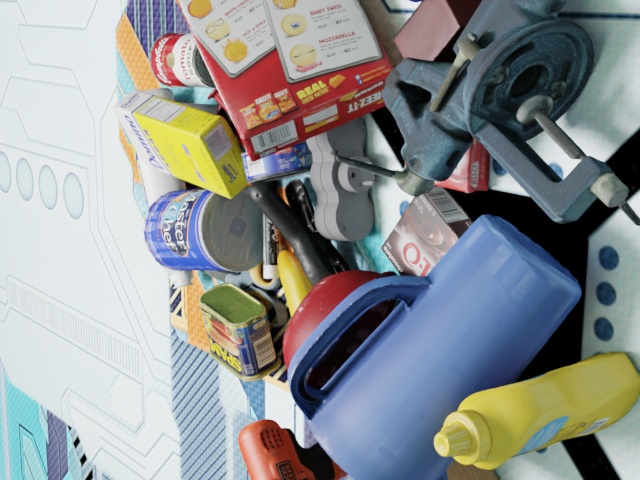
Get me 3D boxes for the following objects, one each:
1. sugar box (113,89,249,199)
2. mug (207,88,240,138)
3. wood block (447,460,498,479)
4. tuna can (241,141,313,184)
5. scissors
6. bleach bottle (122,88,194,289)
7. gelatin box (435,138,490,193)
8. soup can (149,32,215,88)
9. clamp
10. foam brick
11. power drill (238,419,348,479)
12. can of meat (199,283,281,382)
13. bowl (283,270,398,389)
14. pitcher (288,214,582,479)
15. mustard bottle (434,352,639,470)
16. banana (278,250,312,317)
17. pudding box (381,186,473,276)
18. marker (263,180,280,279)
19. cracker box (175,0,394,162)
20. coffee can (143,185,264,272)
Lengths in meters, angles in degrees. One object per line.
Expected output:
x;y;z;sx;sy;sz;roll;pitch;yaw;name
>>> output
-0.160;-0.113;1.230;0.177;0.048;0.093;19;144;43;sugar box
-0.068;-0.151;1.164;0.081;0.093;0.117;46;131;-7;mug
0.101;0.223;1.040;0.090;0.090;0.206;-48;60;46;wood block
-0.041;-0.085;1.163;0.086;0.085;0.034;-10;91;53;tuna can
-0.100;0.037;1.325;0.202;0.016;0.096;38;127;41;scissors
-0.200;-0.063;1.380;0.103;0.068;0.251;158;100;-79;bleach bottle
0.119;-0.087;0.999;0.089;0.030;0.073;20;113;49;gelatin box
-0.152;-0.219;1.296;0.102;0.068;0.068;11;107;50;soup can
-0.008;0.001;1.150;0.039;0.120;0.171;-32;92;25;clamp
0.114;-0.188;0.965;0.078;0.052;0.051;-50;58;46;foam brick
0.023;0.254;1.071;0.057;0.187;0.184;-42;63;47;power drill
-0.098;0.109;1.285;0.102;0.057;0.084;29;139;46;can of meat
0.012;0.088;1.063;0.055;0.161;0.162;32;125;19;bowl
0.098;0.094;0.910;0.145;0.149;0.243;45;103;28;pitcher
0.166;0.141;0.853;0.096;0.191;0.058;-49;59;46;mustard bottle
-0.017;0.110;1.215;0.070;0.037;0.198;-3;95;53;banana
0.117;0.018;1.017;0.113;0.039;0.090;57;137;27;pudding box
-0.057;-0.016;1.244;0.020;0.020;0.121;-3;88;53;marker
-0.039;-0.205;1.070;0.072;0.164;0.214;75;170;-69;cracker box
-0.135;-0.013;1.288;0.141;0.102;0.103;-2;96;53;coffee can
